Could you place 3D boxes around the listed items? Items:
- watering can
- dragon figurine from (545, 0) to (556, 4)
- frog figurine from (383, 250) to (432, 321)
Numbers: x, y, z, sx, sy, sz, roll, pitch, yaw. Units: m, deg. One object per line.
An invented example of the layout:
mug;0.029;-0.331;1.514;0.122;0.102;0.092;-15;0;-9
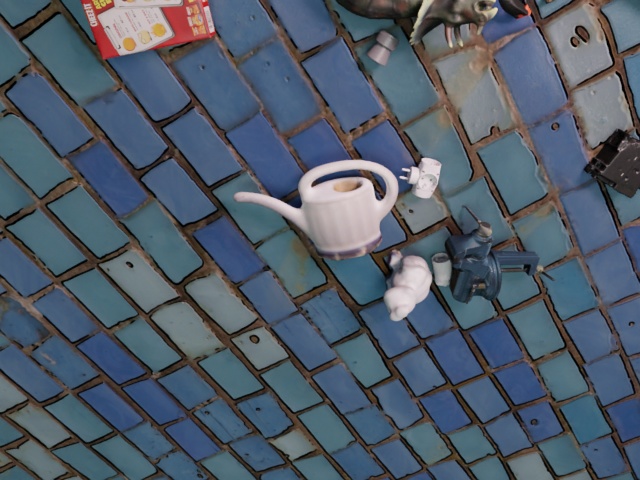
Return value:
watering can;0.003;-0.057;1.124;0.347;0.106;0.220;-12;118;5
dragon figurine;0.563;-0.534;0.811;0.121;0.248;0.405;30;112;-21
frog figurine;0.204;0.115;1.184;0.122;0.163;0.135;18;117;-12
